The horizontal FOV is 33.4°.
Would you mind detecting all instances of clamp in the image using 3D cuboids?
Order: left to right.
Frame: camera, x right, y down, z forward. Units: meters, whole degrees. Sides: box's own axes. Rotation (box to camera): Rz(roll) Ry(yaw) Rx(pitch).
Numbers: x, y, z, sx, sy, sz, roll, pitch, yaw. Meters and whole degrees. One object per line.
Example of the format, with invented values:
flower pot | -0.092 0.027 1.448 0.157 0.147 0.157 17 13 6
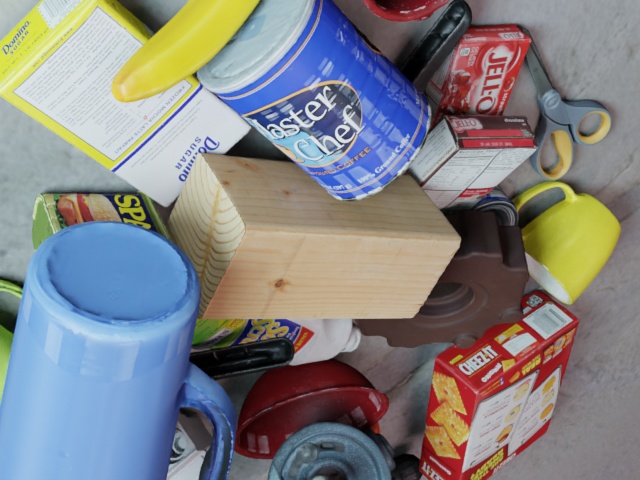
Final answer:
clamp | -0.134 0.112 0.895 0.164 0.036 0.210 10 151 -37
clamp | 0.063 -0.120 0.855 0.120 0.039 0.171 -11 139 -3

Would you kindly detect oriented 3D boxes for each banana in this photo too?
banana | -0.067 -0.166 0.696 0.198 0.037 0.069 -59 145 -1

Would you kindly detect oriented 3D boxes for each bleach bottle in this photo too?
bleach bottle | -0.048 0.063 0.949 0.103 0.068 0.250 -41 143 27

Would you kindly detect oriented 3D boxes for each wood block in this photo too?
wood block | -0.005 0.001 0.830 0.205 0.090 0.091 3 129 -37

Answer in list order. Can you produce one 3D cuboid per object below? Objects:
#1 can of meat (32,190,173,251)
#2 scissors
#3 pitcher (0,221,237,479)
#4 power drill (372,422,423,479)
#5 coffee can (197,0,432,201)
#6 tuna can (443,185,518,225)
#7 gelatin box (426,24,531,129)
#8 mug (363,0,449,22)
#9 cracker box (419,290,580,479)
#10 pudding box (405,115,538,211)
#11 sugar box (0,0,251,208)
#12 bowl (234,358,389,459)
can of meat | -0.161 0.008 0.790 0.083 0.102 0.057 -2 132 -30
scissors | 0.225 -0.133 0.973 0.096 0.016 0.202 -27 140 -10
pitcher | -0.144 0.110 0.730 0.148 0.145 0.243 -20 143 -38
power drill | 0.035 0.261 1.214 0.184 0.057 0.187 -26 139 -14
coffee can | -0.002 -0.107 0.753 0.103 0.103 0.140 -43 126 11
tuna can | 0.147 -0.015 1.026 0.086 0.034 0.086 -18 138 -17
gelatin box | 0.128 -0.136 0.893 0.073 0.030 0.089 -8 135 -28
mug | 0.053 -0.202 0.734 0.093 0.081 0.117 -32 141 -2
cracker box | 0.197 0.178 1.206 0.164 0.072 0.214 -30 143 -28
pudding box | 0.119 -0.065 0.926 0.089 0.039 0.114 -3 152 -31
sugar box | -0.135 -0.100 0.741 0.093 0.048 0.176 -42 143 8
bowl | -0.015 0.161 1.061 0.162 0.055 0.162 -12 150 -7
